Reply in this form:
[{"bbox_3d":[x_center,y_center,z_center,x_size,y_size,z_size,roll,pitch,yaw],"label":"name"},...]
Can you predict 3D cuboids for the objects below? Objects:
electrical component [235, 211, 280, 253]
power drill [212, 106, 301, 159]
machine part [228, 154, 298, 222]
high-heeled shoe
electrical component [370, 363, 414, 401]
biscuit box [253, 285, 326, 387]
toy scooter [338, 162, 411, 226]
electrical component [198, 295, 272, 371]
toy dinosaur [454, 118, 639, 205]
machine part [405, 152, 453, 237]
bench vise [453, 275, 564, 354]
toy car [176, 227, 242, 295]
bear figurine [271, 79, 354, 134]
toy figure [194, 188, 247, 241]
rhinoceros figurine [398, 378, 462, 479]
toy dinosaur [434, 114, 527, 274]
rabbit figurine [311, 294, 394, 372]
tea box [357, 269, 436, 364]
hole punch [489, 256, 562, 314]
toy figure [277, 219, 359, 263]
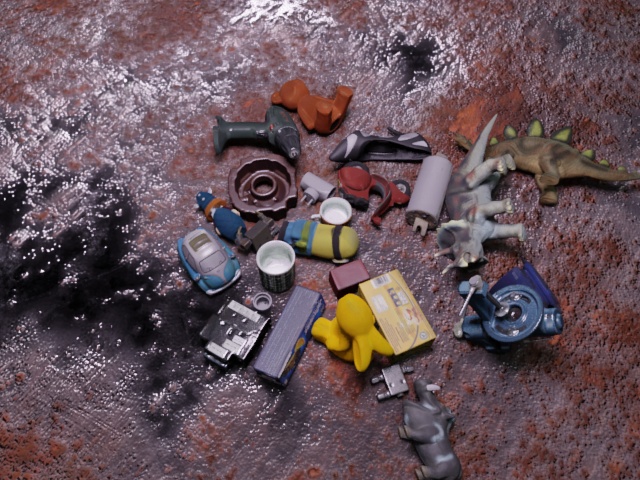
[{"bbox_3d":[-0.142,-0.015,1.210,0.045,0.078,0.102,31,70,29],"label":"electrical component"},{"bbox_3d":[-0.154,-0.256,1.304,0.207,0.085,0.232,-9,38,0],"label":"power drill"},{"bbox_3d":[-0.135,-0.123,1.282,0.179,0.056,0.179,0,62,0],"label":"machine part"},{"bbox_3d":[0.152,-0.209,1.313,0.249,0.086,0.145,-30,59,-27],"label":"high-heeled shoe"},{"bbox_3d":[0.151,0.284,1.078,0.094,0.021,0.063,-16,63,-11],"label":"electrical component"},{"bbox_3d":[-0.058,0.192,1.099,0.063,0.059,0.202,17,61,23],"label":"biscuit box"},{"bbox_3d":[0.116,-0.104,1.266,0.184,0.075,0.135,21,63,5],"label":"toy scooter"},{"bbox_3d":[-0.179,0.196,1.102,0.115,0.058,0.134,27,64,15],"label":"electrical component"},{"bbox_3d":[0.558,-0.193,1.305,0.472,0.105,0.198,21,62,11],"label":"toy dinosaur"},{"bbox_3d":[0.260,-0.114,1.272,0.079,0.079,0.243,18,63,9],"label":"machine part"},{"bbox_3d":[0.332,0.137,1.037,0.224,0.240,0.129,-1,58,48],"label":"bench vise"},{"bbox_3d":[-0.247,0.030,1.168,0.109,0.102,0.162,-32,68,-18],"label":"toy car"},{"bbox_3d":[-0.027,-0.365,1.381,0.196,0.131,0.120,43,63,14],"label":"bear figurine"},{"bbox_3d":[-0.233,-0.058,1.243,0.064,0.057,0.155,-34,61,-26],"label":"toy figure"},{"bbox_3d":[0.208,0.356,1.010,0.112,0.073,0.190,-11,62,-6],"label":"rhinoceros figurine"},{"bbox_3d":[0.343,-0.090,1.208,0.192,0.131,0.405,-16,52,30],"label":"toy dinosaur"},{"bbox_3d":[0.063,0.177,1.052,0.122,0.173,0.162,-24,59,-18],"label":"rabbit figurine"},{"bbox_3d":[0.156,0.158,1.122,0.098,0.068,0.170,-20,64,-11],"label":"tea box"},{"bbox_3d":[0.425,0.120,1.128,0.092,0.115,0.142,-22,63,-4],"label":"hole punch"},{"bbox_3d":[-0.003,-0.001,1.196,0.180,0.089,0.082,15,69,5],"label":"toy figure"}]
